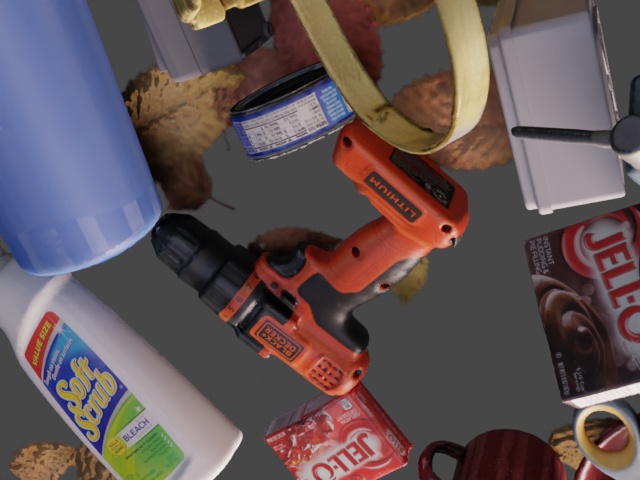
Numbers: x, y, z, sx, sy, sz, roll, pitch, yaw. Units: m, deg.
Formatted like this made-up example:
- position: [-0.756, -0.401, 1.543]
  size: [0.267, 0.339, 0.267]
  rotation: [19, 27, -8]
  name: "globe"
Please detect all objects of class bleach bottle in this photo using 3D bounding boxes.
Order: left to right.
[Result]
- position: [-0.181, 0.100, 0.829]
  size: [0.251, 0.068, 0.103]
  rotation: [45, 118, -5]
  name: "bleach bottle"

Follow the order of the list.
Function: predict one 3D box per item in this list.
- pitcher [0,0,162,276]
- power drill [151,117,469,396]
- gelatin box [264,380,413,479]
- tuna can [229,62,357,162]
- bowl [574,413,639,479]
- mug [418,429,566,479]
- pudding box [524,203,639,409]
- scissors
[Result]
- position: [-0.207, -0.100, 0.705]
  size: [0.149, 0.144, 0.243]
  rotation: [12, 128, 52]
  name: "pitcher"
- position: [-0.005, 0.001, 0.731]
  size: [0.184, 0.057, 0.188]
  rotation: [38, 122, -7]
  name: "power drill"
- position: [0.014, 0.154, 0.812]
  size: [0.089, 0.030, 0.073]
  rotation: [-31, 103, 27]
  name: "gelatin box"
- position: [-0.014, -0.084, 0.675]
  size: [0.086, 0.086, 0.034]
  rotation: [-18, 107, 24]
  name: "tuna can"
- position: [0.256, 0.168, 0.731]
  size: [0.162, 0.055, 0.162]
  rotation: [7, 116, 14]
  name: "bowl"
- position: [0.123, 0.184, 0.764]
  size: [0.117, 0.081, 0.093]
  rotation: [29, 119, 2]
  name: "mug"
- position: [0.186, 0.040, 0.667]
  size: [0.090, 0.039, 0.113]
  rotation: [-20, 67, 25]
  name: "pudding box"
- position: [0.212, 0.175, 0.706]
  size: [0.096, 0.016, 0.202]
  rotation: [6, 115, 16]
  name: "scissors"
